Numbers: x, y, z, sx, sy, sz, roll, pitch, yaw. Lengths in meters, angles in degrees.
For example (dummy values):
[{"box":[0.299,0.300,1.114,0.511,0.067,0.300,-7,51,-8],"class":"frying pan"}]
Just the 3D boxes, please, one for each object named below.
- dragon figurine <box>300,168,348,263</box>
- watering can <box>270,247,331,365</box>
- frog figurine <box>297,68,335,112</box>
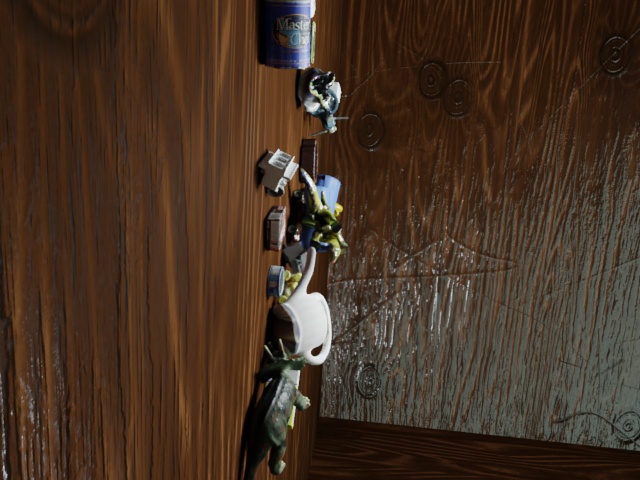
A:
[{"box":[0.005,-0.089,1.762,0.247,0.122,0.404,-93,168,-67],"class":"dragon figurine"},{"box":[-0.055,0.203,1.514,0.225,0.103,0.348,-7,86,-51],"class":"watering can"},{"box":[-0.035,-0.488,1.692,0.159,0.123,0.137,2,-83,59],"class":"frog figurine"}]
